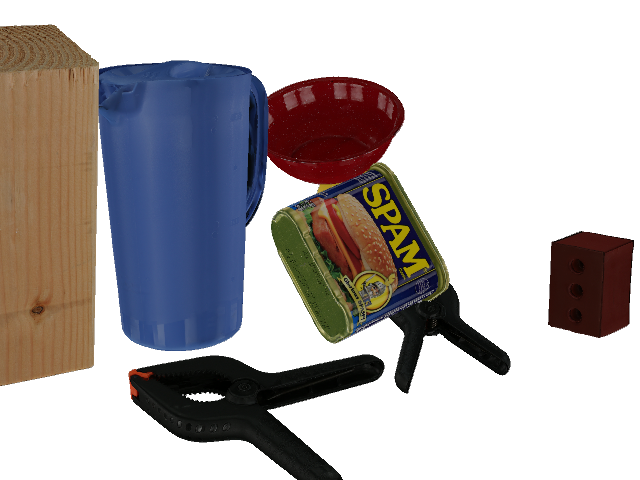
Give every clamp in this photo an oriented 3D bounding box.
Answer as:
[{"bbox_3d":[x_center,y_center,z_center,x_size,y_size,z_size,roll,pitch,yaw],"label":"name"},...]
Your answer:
[{"bbox_3d":[-0.054,0.130,0.880,0.210,0.036,0.164,11,31,18],"label":"clamp"},{"bbox_3d":[0.124,0.085,1.110,0.120,0.171,0.039,2,-44,-12],"label":"clamp"}]

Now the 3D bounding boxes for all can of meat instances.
[{"bbox_3d":[0.025,0.009,0.729,0.083,0.102,0.058,-24,-10,-24],"label":"can of meat"}]

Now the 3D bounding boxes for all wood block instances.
[{"bbox_3d":[-0.196,-0.021,0.666,0.090,0.206,0.090,-9,30,-30],"label":"wood block"}]

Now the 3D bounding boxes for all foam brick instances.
[{"bbox_3d":[0.230,0.037,0.911,0.053,0.078,0.051,12,21,42],"label":"foam brick"}]

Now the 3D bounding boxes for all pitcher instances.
[{"bbox_3d":[-0.117,-0.035,0.936,0.149,0.243,0.145,-1,16,-5],"label":"pitcher"}]

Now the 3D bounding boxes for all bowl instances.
[{"bbox_3d":[0.007,-0.106,1.110,0.162,0.055,0.162,-4,39,3],"label":"bowl"}]

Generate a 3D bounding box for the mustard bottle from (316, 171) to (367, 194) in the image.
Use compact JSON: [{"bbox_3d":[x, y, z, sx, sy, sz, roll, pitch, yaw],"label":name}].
[{"bbox_3d":[0.041,-0.037,1.294,0.096,0.192,0.058,-7,29,-19],"label":"mustard bottle"}]
